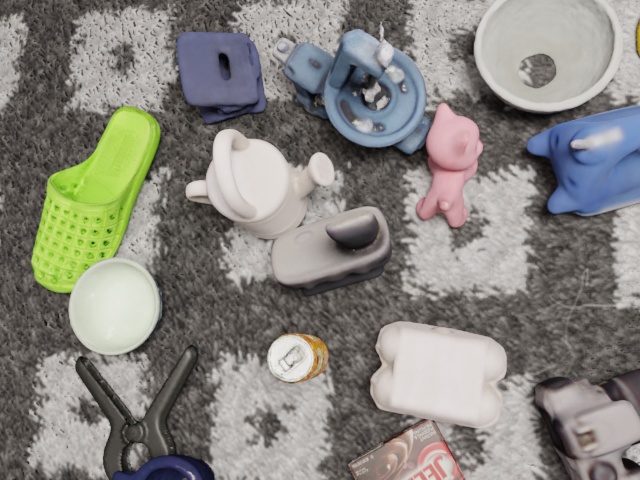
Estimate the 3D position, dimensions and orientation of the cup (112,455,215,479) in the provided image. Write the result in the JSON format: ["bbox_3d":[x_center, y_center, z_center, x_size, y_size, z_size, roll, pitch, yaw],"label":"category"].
[{"bbox_3d":[-0.176,0.292,0.677,0.117,0.095,0.092,13,83,12],"label":"cup"}]

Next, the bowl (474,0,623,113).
[{"bbox_3d":[0.271,-0.224,0.700,0.167,0.075,0.167,-2,80,9],"label":"bowl"}]

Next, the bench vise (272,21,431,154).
[{"bbox_3d":[0.027,-0.180,0.659,0.207,0.220,0.121,13,83,12],"label":"bench vise"}]

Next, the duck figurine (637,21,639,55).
[{"bbox_3d":[0.429,-0.268,0.675,0.077,0.086,0.104,30,87,13],"label":"duck figurine"}]

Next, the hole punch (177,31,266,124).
[{"bbox_3d":[-0.129,-0.223,0.759,0.101,0.091,0.108,-12,79,7],"label":"hole punch"}]

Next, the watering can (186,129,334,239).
[{"bbox_3d":[-0.074,-0.070,0.670,0.173,0.194,0.101,-28,77,4],"label":"watering can"}]

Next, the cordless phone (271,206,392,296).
[{"bbox_3d":[0.006,0.002,0.649,0.147,0.185,0.094,-21,78,6],"label":"cordless phone"}]

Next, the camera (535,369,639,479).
[{"bbox_3d":[0.320,0.203,0.606,0.136,0.101,0.143,-23,77,5],"label":"camera"}]

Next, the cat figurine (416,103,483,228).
[{"bbox_3d":[0.154,-0.089,0.675,0.067,0.118,0.128,10,82,11],"label":"cat figurine"}]

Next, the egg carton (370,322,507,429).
[{"bbox_3d":[0.136,0.153,0.661,0.150,0.069,0.107,7,82,11],"label":"egg carton"}]

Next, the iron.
[{"bbox_3d":[0.374,-0.116,0.630,0.258,0.141,0.118,-17,78,6],"label":"iron"}]
